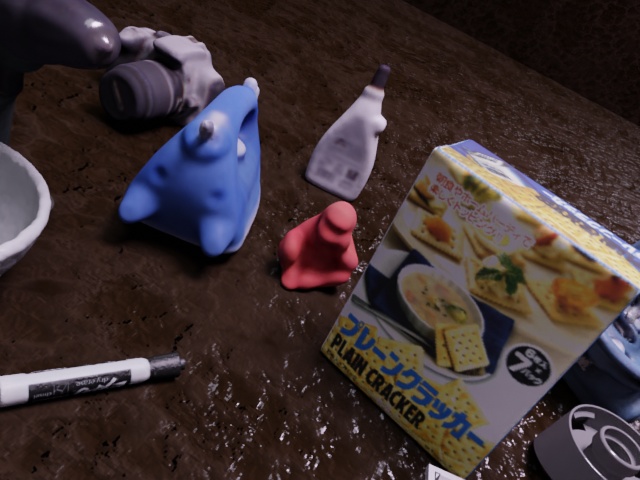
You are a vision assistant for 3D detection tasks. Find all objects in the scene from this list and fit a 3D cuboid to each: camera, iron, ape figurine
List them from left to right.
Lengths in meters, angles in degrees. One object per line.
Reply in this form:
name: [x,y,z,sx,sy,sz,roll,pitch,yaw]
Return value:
camera: [-0.204,-0.198,0.686,0.143,0.101,0.137,33,33,11]
iron: [-0.099,-0.098,0.580,0.119,0.141,0.258,23,32,-6]
ape figurine: [0.005,0.002,0.559,0.078,0.092,0.076,28,32,2]

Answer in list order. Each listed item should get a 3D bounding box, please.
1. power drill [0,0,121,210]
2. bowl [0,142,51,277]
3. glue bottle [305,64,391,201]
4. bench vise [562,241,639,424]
power drill: [-0.245,-0.120,0.444,0.229,0.208,0.076,39,34,19]
bowl: [-0.278,-0.010,0.390,0.168,0.074,0.167,19,33,-12]
glue bottle: [0.046,-0.135,0.706,0.078,0.173,0.037,27,32,1]
bench vise: [0.272,0.052,0.559,0.207,0.219,0.122,32,33,9]
